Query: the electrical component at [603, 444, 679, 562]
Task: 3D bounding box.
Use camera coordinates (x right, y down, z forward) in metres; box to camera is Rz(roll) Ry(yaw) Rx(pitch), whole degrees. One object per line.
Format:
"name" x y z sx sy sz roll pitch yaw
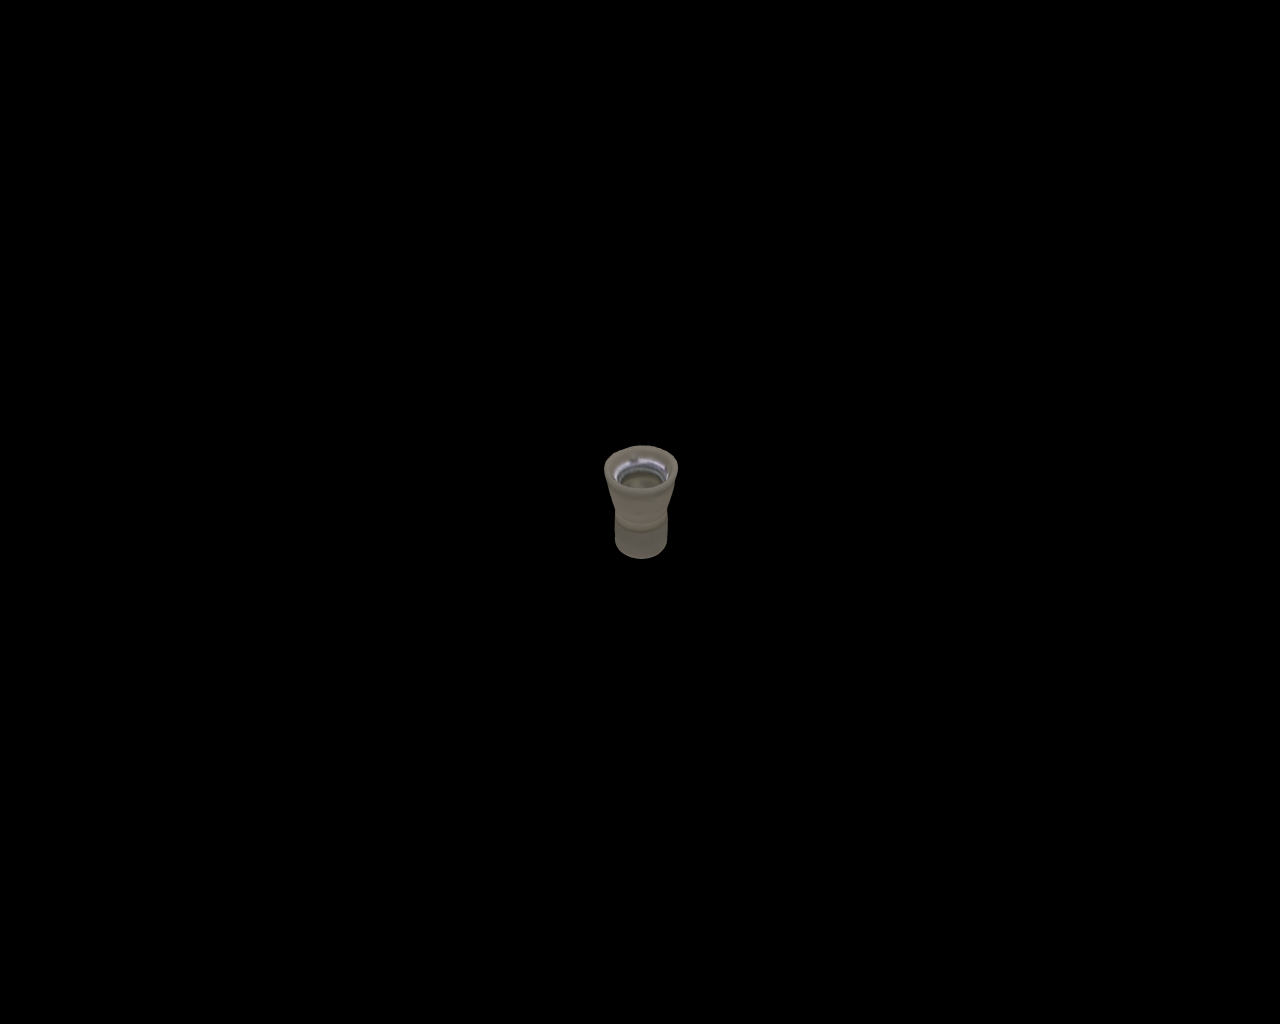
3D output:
"electrical component" 0.001 -0.003 0.650 0.044 0.065 0.044 0 41 0
